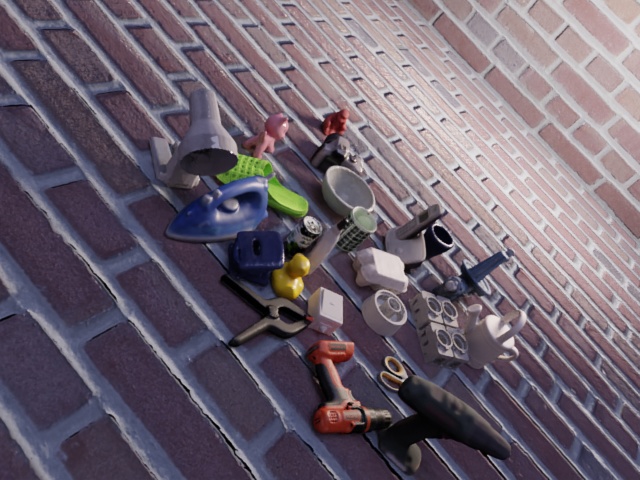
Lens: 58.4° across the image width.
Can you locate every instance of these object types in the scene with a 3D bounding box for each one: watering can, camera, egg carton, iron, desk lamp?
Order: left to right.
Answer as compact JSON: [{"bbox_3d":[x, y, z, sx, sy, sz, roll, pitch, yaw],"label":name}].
[{"bbox_3d":[-0.271,-0.203,1.222,0.118,0.213,0.203,6,50,-39],"label":"desk lamp"},{"bbox_3d":[-0.203,-0.079,1.224,0.118,0.141,0.259,51,37,11],"label":"iron"},{"bbox_3d":[0.059,-0.252,1.673,0.143,0.100,0.137,29,39,-18],"label":"camera"},{"bbox_3d":[0.155,0.082,1.459,0.151,0.069,0.107,18,43,-30],"label":"egg carton"},{"bbox_3d":[0.443,0.240,1.467,0.173,0.193,0.101,29,39,-19],"label":"watering can"}]

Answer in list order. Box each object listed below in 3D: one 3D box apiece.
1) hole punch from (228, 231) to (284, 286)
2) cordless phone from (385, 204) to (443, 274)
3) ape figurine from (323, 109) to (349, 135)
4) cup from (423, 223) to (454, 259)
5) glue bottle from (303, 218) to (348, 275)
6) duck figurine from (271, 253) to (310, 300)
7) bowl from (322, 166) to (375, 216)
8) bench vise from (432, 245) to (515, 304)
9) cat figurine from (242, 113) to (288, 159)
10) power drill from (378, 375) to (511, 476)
[{"bbox_3d":[-0.136,0.031,1.219,0.101,0.091,0.108,18,43,-30],"label":"hole punch"},{"bbox_3d":[0.262,-0.009,1.552,0.094,0.184,0.147,24,40,-24],"label":"cordless phone"},{"bbox_3d":[0.055,-0.373,1.795,0.078,0.092,0.076,30,38,-17],"label":"ape figurine"},{"bbox_3d":[0.334,0.008,1.677,0.091,0.094,0.118,51,37,11],"label":"cup"},{"bbox_3d":[0.012,0.005,1.315,0.037,0.173,0.078,30,38,-16],"label":"glue bottle"},{"bbox_3d":[-0.056,0.074,1.256,0.078,0.086,0.104,29,39,-19],"label":"duck figurine"},{"bbox_3d":[0.066,-0.119,1.569,0.168,0.074,0.167,25,40,-23],"label":"bowl"},{"bbox_3d":[0.429,0.107,1.564,0.121,0.219,0.208,48,37,6],"label":"bench vise"},{"bbox_3d":[-0.131,-0.286,1.514,0.067,0.117,0.128,43,36,0],"label":"cat figurine"},{"bbox_3d":[0.222,0.375,1.116,0.229,0.208,0.076,43,36,-1],"label":"power drill"}]
